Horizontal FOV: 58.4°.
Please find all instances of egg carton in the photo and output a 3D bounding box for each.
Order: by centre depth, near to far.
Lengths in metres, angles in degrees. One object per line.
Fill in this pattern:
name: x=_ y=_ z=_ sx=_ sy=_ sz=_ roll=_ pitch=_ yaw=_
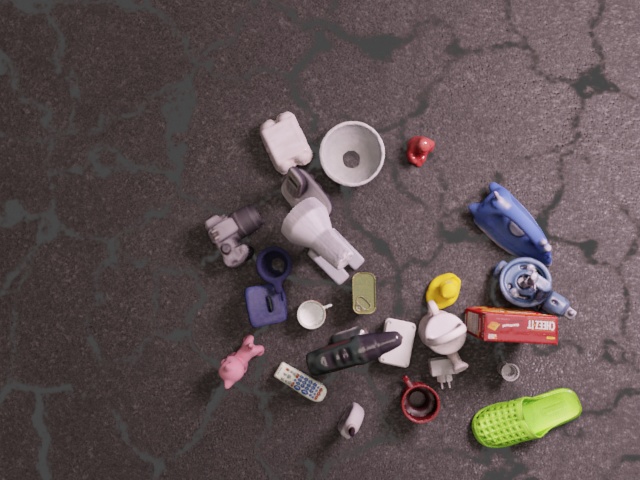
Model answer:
egg carton: x=-0.090 y=-0.251 z=1.484 sx=0.107 sy=0.069 sz=0.150 roll=-26 pitch=86 yaw=0

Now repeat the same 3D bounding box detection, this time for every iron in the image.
iron: x=0.497 y=-0.030 z=1.414 sx=0.258 sy=0.141 sz=0.118 roll=44 pitch=89 yaw=4

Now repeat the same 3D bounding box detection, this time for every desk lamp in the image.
desk lamp: x=0.013 y=0.005 z=1.393 sx=0.203 sy=0.213 sz=0.118 roll=45 pitch=89 yaw=4

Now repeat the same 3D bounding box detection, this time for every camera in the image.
camera: x=-0.207 y=-0.019 z=1.458 sx=0.137 sy=0.101 sz=0.143 roll=-31 pitch=86 yaw=0

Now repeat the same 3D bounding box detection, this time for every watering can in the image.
watering can: x=0.304 y=0.231 z=1.378 sx=0.173 sy=0.194 sz=0.101 roll=45 pitch=89 yaw=4

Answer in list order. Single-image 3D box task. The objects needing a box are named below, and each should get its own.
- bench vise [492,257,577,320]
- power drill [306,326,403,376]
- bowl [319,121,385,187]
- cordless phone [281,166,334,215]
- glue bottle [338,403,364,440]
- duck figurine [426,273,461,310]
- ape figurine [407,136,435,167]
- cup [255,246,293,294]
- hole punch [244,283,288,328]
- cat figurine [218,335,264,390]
bench vise: x=0.530 y=0.112 z=1.365 sx=0.207 sy=0.220 sz=0.121 roll=17 pitch=87 yaw=3
power drill: x=0.081 y=0.259 z=1.377 sx=0.229 sy=0.208 sz=0.075 roll=-20 pitch=86 yaw=1
bowl: x=0.082 y=-0.216 z=1.473 sx=0.167 sy=0.075 sz=0.167 roll=0 pitch=86 yaw=2
cordless phone: x=-0.034 y=-0.112 z=1.416 sx=0.094 sy=0.185 sz=0.147 roll=-43 pitch=86 yaw=-1
glue bottle: x=0.075 y=0.447 z=1.383 sx=0.037 sy=0.173 sz=0.078 roll=37 pitch=88 yaw=4
duck figurine: x=0.314 y=0.130 z=1.438 sx=0.077 sy=0.086 sz=0.104 roll=42 pitch=89 yaw=4
ape figurine: x=0.258 y=-0.235 z=1.460 sx=0.078 sy=0.092 sz=0.076 roll=-21 pitch=86 yaw=1
cup: x=-0.109 y=0.077 z=1.452 sx=0.091 sy=0.095 sz=0.118 roll=-11 pitch=86 yaw=1
hole punch: x=-0.135 y=0.161 z=1.449 sx=0.101 sy=0.091 sz=0.109 roll=-12 pitch=86 yaw=1
cat figurine: x=-0.204 y=0.305 z=1.430 sx=0.067 sy=0.118 sz=0.128 roll=40 pitch=89 yaw=4
